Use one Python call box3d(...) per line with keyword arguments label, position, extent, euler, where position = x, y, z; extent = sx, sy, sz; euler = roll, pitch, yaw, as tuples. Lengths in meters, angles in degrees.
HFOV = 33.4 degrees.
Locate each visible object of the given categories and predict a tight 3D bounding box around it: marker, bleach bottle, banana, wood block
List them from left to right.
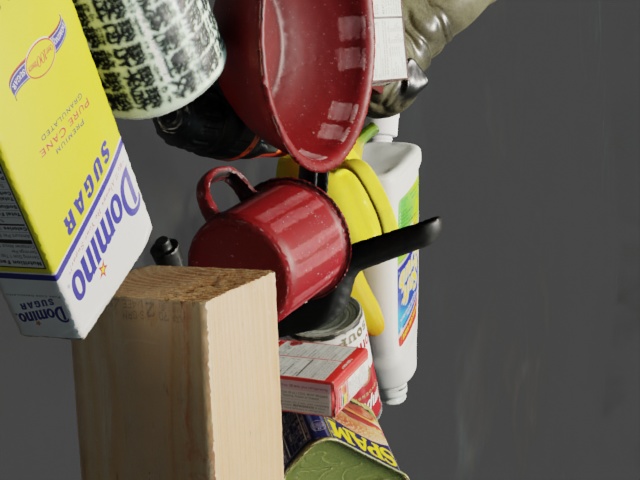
box3d(label="wood block", position=(-0.079, 0.124, 0.621), extent=(0.090, 0.090, 0.206), euler=(-24, 114, -66))
box3d(label="marker", position=(-0.085, 0.047, 0.697), extent=(0.020, 0.020, 0.121), euler=(-65, 149, -46))
box3d(label="banana", position=(0.024, 0.000, 0.921), extent=(0.037, 0.069, 0.198), euler=(-132, -144, -62))
box3d(label="bleach bottle", position=(0.063, 0.040, 1.021), extent=(0.102, 0.068, 0.251), euler=(-49, 138, -57))

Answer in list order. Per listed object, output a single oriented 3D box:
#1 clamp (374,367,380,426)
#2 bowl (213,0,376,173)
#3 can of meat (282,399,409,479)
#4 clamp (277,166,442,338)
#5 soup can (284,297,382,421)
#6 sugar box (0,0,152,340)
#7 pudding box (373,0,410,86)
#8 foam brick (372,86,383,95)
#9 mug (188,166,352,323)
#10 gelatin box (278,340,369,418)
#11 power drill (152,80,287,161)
box3d(label="clamp", position=(0.030, 0.188, 0.976), extent=(0.164, 0.036, 0.210), euler=(-45, 131, -60))
box3d(label="bowl", position=(-0.021, -0.122, 0.654), extent=(0.161, 0.055, 0.162), euler=(-13, 105, -63))
box3d(label="can of meat", position=(0.010, 0.159, 0.815), extent=(0.102, 0.057, 0.084), euler=(32, 17, -30))
box3d(label="clamp", position=(-0.005, 0.001, 0.783), extent=(0.120, 0.172, 0.039), euler=(51, 24, 12))
box3d(label="soup can", position=(0.011, 0.103, 0.880), extent=(0.068, 0.069, 0.102), euler=(-57, 142, -53))
box3d(label="sugar box", position=(-0.138, -0.046, 0.520), extent=(0.093, 0.048, 0.176), euler=(-65, 148, -46))
box3d(label="pudding box", position=(0.013, -0.163, 0.830), extent=(0.113, 0.039, 0.090), euler=(-9, 97, -29))
box3d(label="foam brick", position=(0.019, -0.155, 0.908), extent=(0.078, 0.053, 0.051), euler=(11, 81, -69))
box3d(label="mug", position=(-0.043, 0.001, 0.727), extent=(0.117, 0.093, 0.081), euler=(58, 31, -1))
box3d(label="gelatin box", position=(-0.017, 0.100, 0.777), extent=(0.073, 0.089, 0.030), euler=(-32, 122, -65))
box3d(label="power drill", position=(-0.057, -0.146, 0.710), extent=(0.184, 0.057, 0.188), euler=(-9, 103, -72))
